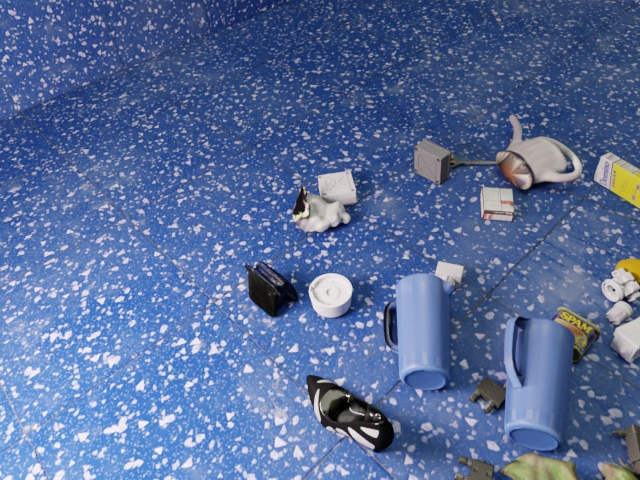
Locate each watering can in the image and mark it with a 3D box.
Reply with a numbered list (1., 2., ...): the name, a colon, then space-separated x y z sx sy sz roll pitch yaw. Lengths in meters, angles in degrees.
1. watering can: 0.657 -0.279 1.641 0.225 0.101 0.354 -22 48 -15

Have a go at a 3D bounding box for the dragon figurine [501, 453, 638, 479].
1. dragon figurine: 0.403 0.490 0.883 0.411 0.119 0.248 -8 33 -10

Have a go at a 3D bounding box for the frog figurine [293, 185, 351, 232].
1. frog figurine: 0.005 -0.077 1.532 0.158 0.121 0.140 17 25 -28
